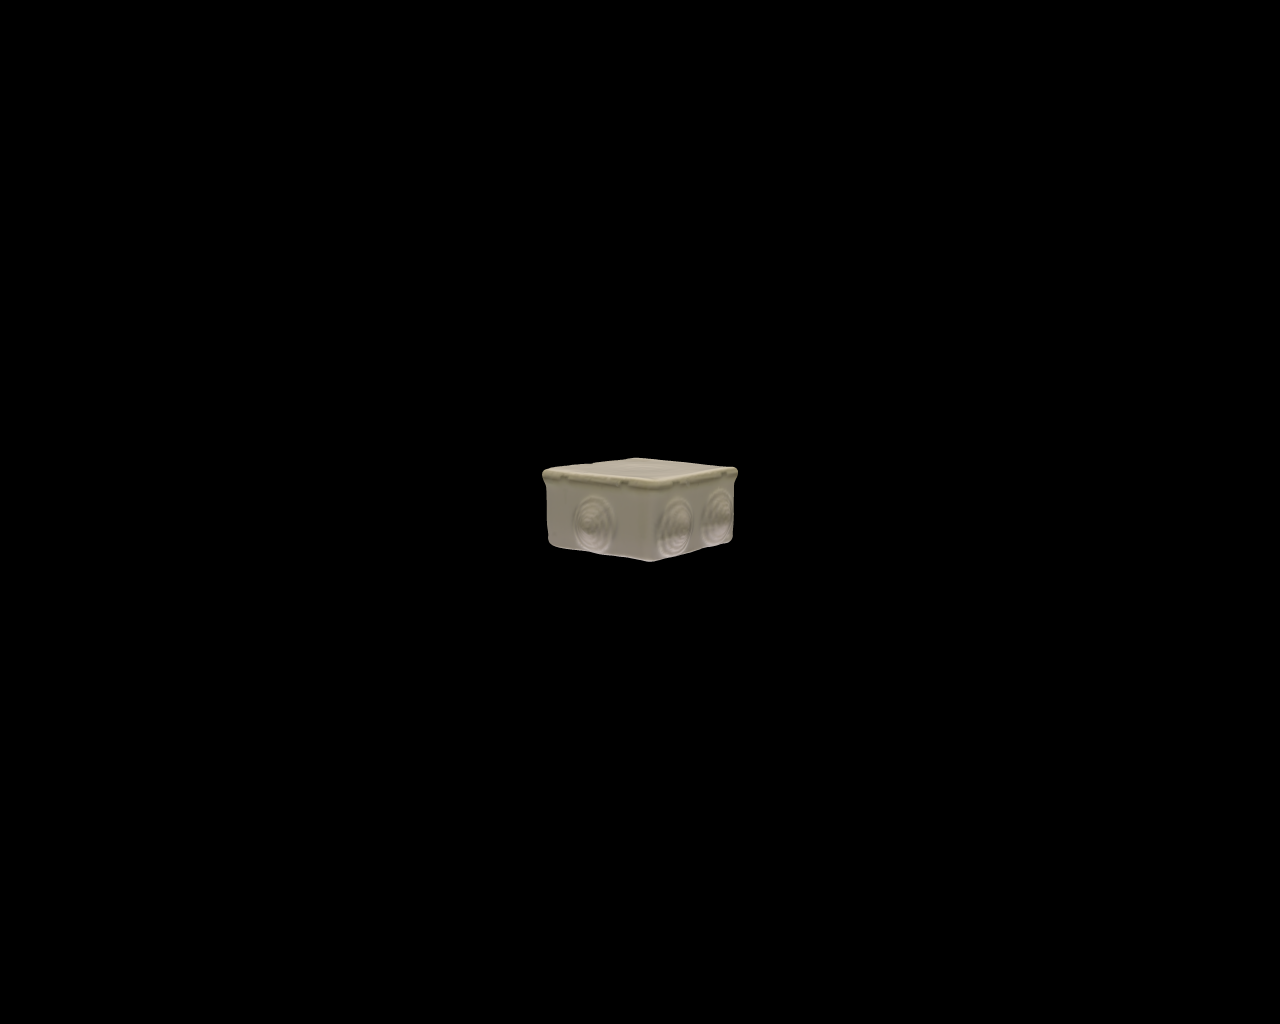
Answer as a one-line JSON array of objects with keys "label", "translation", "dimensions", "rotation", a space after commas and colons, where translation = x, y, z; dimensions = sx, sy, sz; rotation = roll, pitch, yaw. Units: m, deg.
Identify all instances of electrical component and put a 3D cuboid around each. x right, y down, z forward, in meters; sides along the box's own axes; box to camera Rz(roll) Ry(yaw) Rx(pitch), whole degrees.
[{"label": "electrical component", "translation": [0.001, -0.003, 0.650], "dimensions": [0.100, 0.048, 0.100], "rotation": [7, 12, 39]}]
